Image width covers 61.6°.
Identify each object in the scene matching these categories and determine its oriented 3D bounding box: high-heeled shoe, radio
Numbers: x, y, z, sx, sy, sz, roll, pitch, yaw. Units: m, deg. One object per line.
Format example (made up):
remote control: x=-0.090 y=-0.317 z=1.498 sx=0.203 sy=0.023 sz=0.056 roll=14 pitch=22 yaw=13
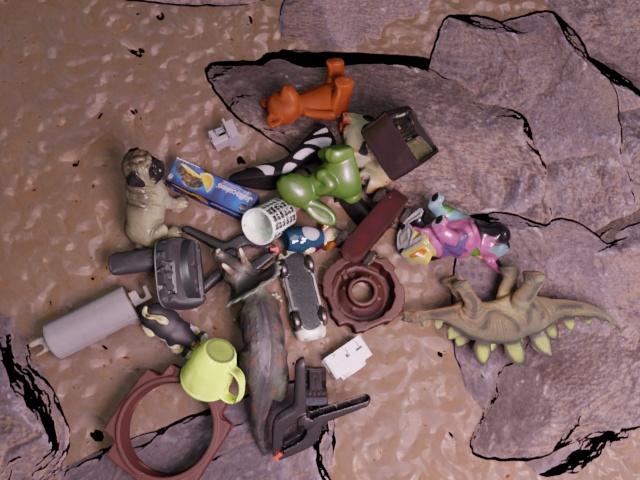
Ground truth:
high-heeled shoe: x=-0.082 y=-0.193 z=1.205 sx=0.249 sy=0.086 sz=0.145 roll=-3 pitch=72 yaw=-12
radio: x=0.175 y=-0.213 z=1.154 sx=0.073 sy=0.229 sz=0.131 roll=-32 pitch=92 yaw=26

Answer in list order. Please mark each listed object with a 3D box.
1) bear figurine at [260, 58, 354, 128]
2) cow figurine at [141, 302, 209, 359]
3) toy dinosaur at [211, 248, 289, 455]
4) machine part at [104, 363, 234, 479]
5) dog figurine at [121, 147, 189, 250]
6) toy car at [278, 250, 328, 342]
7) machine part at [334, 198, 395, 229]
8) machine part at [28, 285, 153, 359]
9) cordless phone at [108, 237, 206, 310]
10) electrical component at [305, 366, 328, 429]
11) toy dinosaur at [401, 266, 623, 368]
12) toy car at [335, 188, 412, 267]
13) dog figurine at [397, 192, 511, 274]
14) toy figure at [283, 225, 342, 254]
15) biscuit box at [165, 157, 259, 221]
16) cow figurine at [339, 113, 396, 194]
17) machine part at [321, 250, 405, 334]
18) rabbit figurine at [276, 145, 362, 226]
bear figurine: x=-0.035 y=-0.331 z=1.230 sx=0.196 sy=0.131 sz=0.120 roll=-4 pitch=49 yaw=-11
cow figurine: x=-0.276 y=0.185 z=1.062 sx=0.167 sy=0.098 sz=0.068 roll=32 pitch=67 yaw=4
toy dinosaur: x=-0.114 y=0.199 z=1.024 sx=0.131 sy=0.192 sz=0.405 roll=-10 pitch=73 yaw=-6
machine part: x=-0.283 y=0.353 z=1.017 sx=0.201 sy=0.087 sz=0.201 roll=33 pitch=73 yaw=3
dog figurine: x=-0.360 y=-0.073 z=1.074 sx=0.121 sy=0.190 sz=0.172 roll=4 pitch=70 yaw=8
toy car: x=-0.038 y=0.112 z=1.127 sx=0.073 sy=0.056 sz=0.202 roll=-10 pitch=71 yaw=-14
machine part: x=0.097 y=-0.063 z=1.204 sx=0.139 sy=0.039 sz=0.084 roll=43 pitch=82 yaw=6
machine part: x=-0.449 y=0.162 z=1.063 sx=0.243 sy=0.079 sz=0.079 roll=-27 pitch=78 yaw=-14
cordless phone: x=-0.327 y=0.072 z=1.067 sx=0.184 sy=0.088 sz=0.146 roll=-8 pitch=74 yaw=-5
electrical component: x=-0.010 y=0.311 z=1.062 sx=0.048 sy=0.075 sz=0.119 roll=2 pitch=76 yaw=-4
toy dinosaur: x=0.403 y=0.155 z=1.112 sx=0.472 sy=0.105 sz=0.198 roll=-5 pitch=100 yaw=-2
toy car: x=0.116 y=-0.029 z=1.147 sx=0.089 sy=0.053 sz=0.202 roll=35 pitch=64 yaw=13
dog figurine: x=0.300 y=0.011 z=1.166 sx=0.219 sy=0.191 sz=0.108 roll=31 pitch=35 yaw=-22
toy figure: x=-0.002 y=-0.001 z=1.148 sx=0.154 sy=0.058 sz=0.064 roll=-4 pitch=84 yaw=-27
biscuit box: x=-0.232 y=-0.106 z=1.172 sx=0.203 sy=0.062 sz=0.059 roll=24 pitch=74 yaw=3
cow figurine: x=0.111 y=-0.194 z=1.223 sx=0.127 sy=0.085 sz=0.195 roll=-2 pitch=69 yaw=-5
machine part: x=0.089 y=0.111 z=1.140 sx=0.179 sy=0.056 sz=0.179 roll=1 pitch=72 yaw=-4
rabbit figurine: x=-0.006 y=-0.113 z=1.141 sx=0.170 sy=0.121 sz=0.158 roll=-19 pitch=111 yaw=-8
